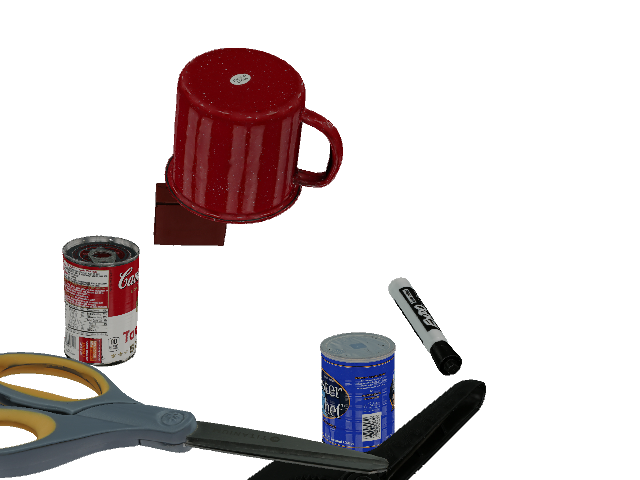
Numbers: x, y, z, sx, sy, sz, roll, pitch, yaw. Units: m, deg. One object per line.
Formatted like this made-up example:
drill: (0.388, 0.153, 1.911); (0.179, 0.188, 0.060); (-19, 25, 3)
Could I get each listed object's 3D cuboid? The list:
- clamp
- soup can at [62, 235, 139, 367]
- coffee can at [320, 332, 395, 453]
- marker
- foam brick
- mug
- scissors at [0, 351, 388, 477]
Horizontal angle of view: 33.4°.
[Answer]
clamp: (0.030, 0.149, 0.637); (0.210, 0.036, 0.164); (-7, 30, -1)
soup can: (-0.200, 0.055, 0.968); (0.068, 0.102, 0.068); (4, 20, -2)
coffee can: (0.052, 0.209, 1.465); (0.103, 0.140, 0.103); (-1, 15, 0)
marker: (0.081, 0.067, 0.837); (0.020, 0.020, 0.121); (0, 28, -18)
foam brick: (-0.141, -0.029, 1.157); (0.078, 0.051, 0.053); (1, 27, -9)
mug: (-0.042, -0.068, 0.693); (0.117, 0.081, 0.093); (16, 43, 7)
scissors: (-0.081, 0.089, 0.461); (0.202, 0.016, 0.096); (14, 27, 26)
